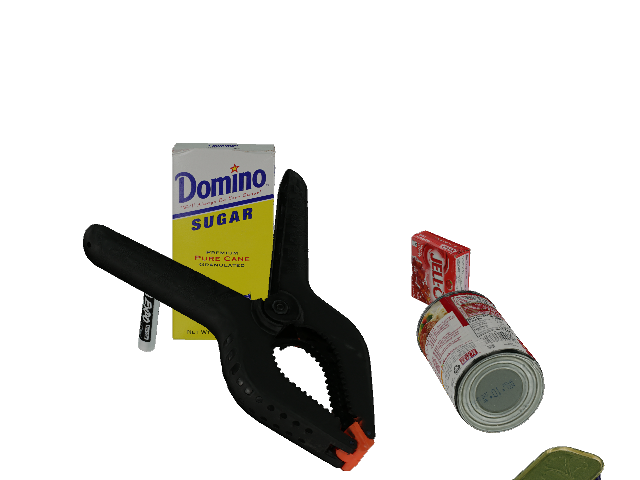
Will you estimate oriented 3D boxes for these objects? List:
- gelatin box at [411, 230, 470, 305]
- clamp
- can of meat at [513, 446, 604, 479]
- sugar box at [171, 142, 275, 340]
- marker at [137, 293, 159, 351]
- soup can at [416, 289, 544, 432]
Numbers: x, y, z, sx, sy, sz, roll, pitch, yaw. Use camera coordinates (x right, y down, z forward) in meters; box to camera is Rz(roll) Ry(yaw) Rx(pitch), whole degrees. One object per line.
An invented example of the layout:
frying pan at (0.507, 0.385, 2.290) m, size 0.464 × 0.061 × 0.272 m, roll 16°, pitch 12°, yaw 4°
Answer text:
gelatin box at (0.146, 0.040, 1.305) m, size 0.030 × 0.089 × 0.073 m, roll -24°, pitch 34°, yaw -35°
clamp at (-0.041, 0.049, 0.654) m, size 0.164 × 0.210 × 0.036 m, roll -12°, pitch -31°, yaw -30°
can of meat at (0.200, 0.239, 0.909) m, size 0.058 × 0.084 × 0.101 m, roll 10°, pitch 27°, yaw 42°
sugar box at (-0.088, 0.001, 0.968) m, size 0.093 × 0.176 × 0.048 m, roll 0°, pitch 14°, yaw -2°
marker at (-0.182, 0.070, 1.146) m, size 0.020 × 0.121 × 0.020 m, roll 8°, pitch 36°, yaw -6°
soup can at (0.117, 0.088, 0.793) m, size 0.068 × 0.068 × 0.102 m, roll 0°, pitch 22°, yaw -11°
